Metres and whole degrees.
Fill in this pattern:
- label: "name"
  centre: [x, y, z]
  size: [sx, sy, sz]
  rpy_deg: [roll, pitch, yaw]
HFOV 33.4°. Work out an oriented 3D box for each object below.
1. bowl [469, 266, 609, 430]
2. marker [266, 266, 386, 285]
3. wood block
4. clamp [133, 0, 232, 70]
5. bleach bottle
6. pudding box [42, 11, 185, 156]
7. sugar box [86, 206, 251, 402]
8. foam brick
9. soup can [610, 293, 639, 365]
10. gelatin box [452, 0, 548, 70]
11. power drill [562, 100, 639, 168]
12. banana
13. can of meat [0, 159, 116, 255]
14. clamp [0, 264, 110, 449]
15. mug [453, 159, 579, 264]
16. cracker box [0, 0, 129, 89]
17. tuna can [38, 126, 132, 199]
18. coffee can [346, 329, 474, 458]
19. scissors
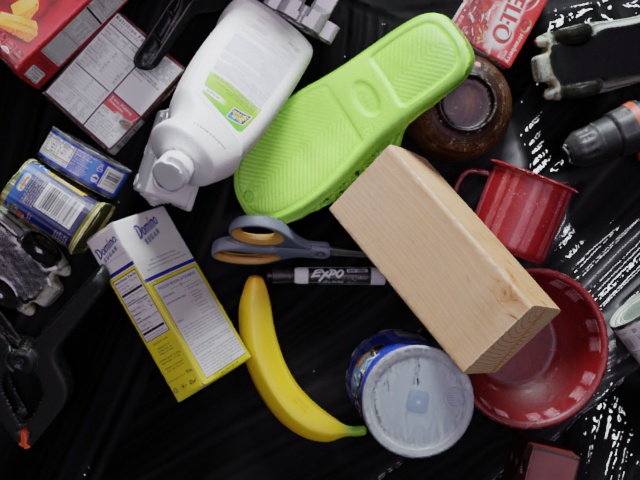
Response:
- label: "bowl"
  centre: [0.206, 0.107, 1.079]
  size: [0.162, 0.055, 0.162]
  rpy_deg: [0, 91, -8]
- label: "marker"
  centre: [0.006, 0.036, 1.082]
  size: [0.121, 0.020, 0.020]
  rpy_deg: [0, 92, -4]
- label: "wood block"
  centre: [0.116, 0.018, 1.003]
  size: [0.091, 0.090, 0.206]
  rpy_deg: [-47, 65, 17]
- label: "clamp"
  centre: [-0.125, -0.251, 1.010]
  size: [0.039, 0.120, 0.171]
  rpy_deg: [29, 60, 25]
- label: "bleach bottle"
  centre: [-0.091, -0.127, 0.964]
  size: [0.102, 0.250, 0.068]
  rpy_deg: [35, 130, -5]
- label: "pudding box"
  centre: [-0.201, -0.154, 1.049]
  size: [0.090, 0.039, 0.113]
  rpy_deg: [42, 86, -3]
- label: "sugar box"
  centre: [-0.144, 0.058, 1.025]
  size: [0.048, 0.093, 0.176]
  rpy_deg: [-34, 86, 26]
- label: "foam brick"
  centre: [0.222, 0.230, 1.077]
  size: [0.051, 0.078, 0.053]
  rpy_deg: [14, 89, -4]
- label: "soup can"
  centre: [0.352, 0.107, 1.088]
  size: [0.068, 0.068, 0.102]
  rpy_deg: [-39, 94, -2]
- label: "gelatin box"
  centre: [0.181, -0.229, 1.081]
  size: [0.073, 0.030, 0.089]
  rpy_deg: [30, 90, -5]
- label: "power drill"
  centre: [0.357, -0.058, 1.088]
  size: [0.184, 0.057, 0.187]
  rpy_deg: [-23, 94, -4]
- label: "banana"
  centre: [-0.035, 0.132, 1.074]
  size: [0.069, 0.037, 0.198]
  rpy_deg: [-35, 94, -8]
- label: "can of meat"
  centre: [-0.250, -0.033, 1.019]
  size: [0.084, 0.102, 0.057]
  rpy_deg: [34, 89, -3]
- label: "clamp"
  centre: [-0.272, 0.104, 1.016]
  size: [0.164, 0.036, 0.210]
  rpy_deg: [0, 113, 7]
- label: "mug"
  centre: [0.187, -0.031, 1.064]
  size: [0.117, 0.093, 0.081]
  rpy_deg: [22, 95, 14]
- label: "cracker box"
  centre: [-0.256, -0.278, 1.009]
  size: [0.213, 0.072, 0.164]
  rpy_deg: [-45, 82, -1]
- label: "tuna can"
  centre: [-0.227, -0.074, 1.026]
  size: [0.086, 0.086, 0.034]
  rpy_deg: [30, 90, -5]
- label: "coffee can"
  centre: [0.083, 0.144, 1.031]
  size: [0.102, 0.140, 0.103]
  rpy_deg: [0, 92, -5]
- label: "scissors"
  centre: [-0.007, 0.001, 1.050]
  size: [0.201, 0.096, 0.016]
  rpy_deg: [-2, 63, -2]
